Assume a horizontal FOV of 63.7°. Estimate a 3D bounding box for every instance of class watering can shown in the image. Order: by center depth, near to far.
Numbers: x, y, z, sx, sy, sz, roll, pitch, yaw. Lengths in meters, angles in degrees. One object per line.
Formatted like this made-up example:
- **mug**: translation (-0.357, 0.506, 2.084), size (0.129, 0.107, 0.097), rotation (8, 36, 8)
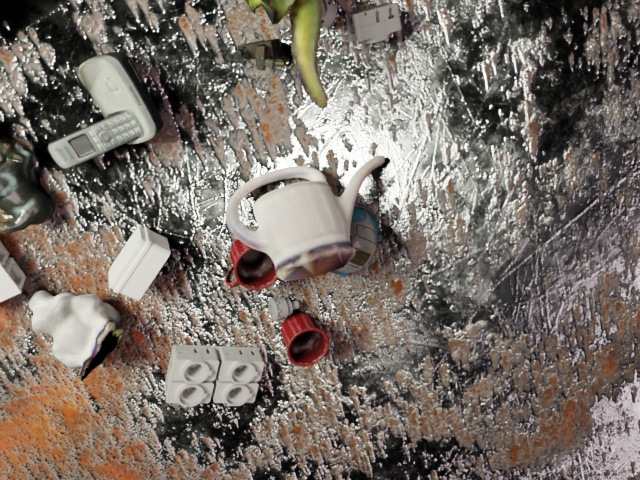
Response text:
- **watering can**: translation (0.003, -0.049, 0.970), size (0.349, 0.102, 0.227), rotation (-16, 70, -18)

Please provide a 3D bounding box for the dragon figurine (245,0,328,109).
- **dragon figurine**: translation (-0.015, -0.441, 0.822), size (0.245, 0.122, 0.406), rotation (-35, 106, -15)

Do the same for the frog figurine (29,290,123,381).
- **frog figurine**: translation (-0.449, 0.155, 0.936), size (0.160, 0.124, 0.135), rotation (30, 111, 8)
